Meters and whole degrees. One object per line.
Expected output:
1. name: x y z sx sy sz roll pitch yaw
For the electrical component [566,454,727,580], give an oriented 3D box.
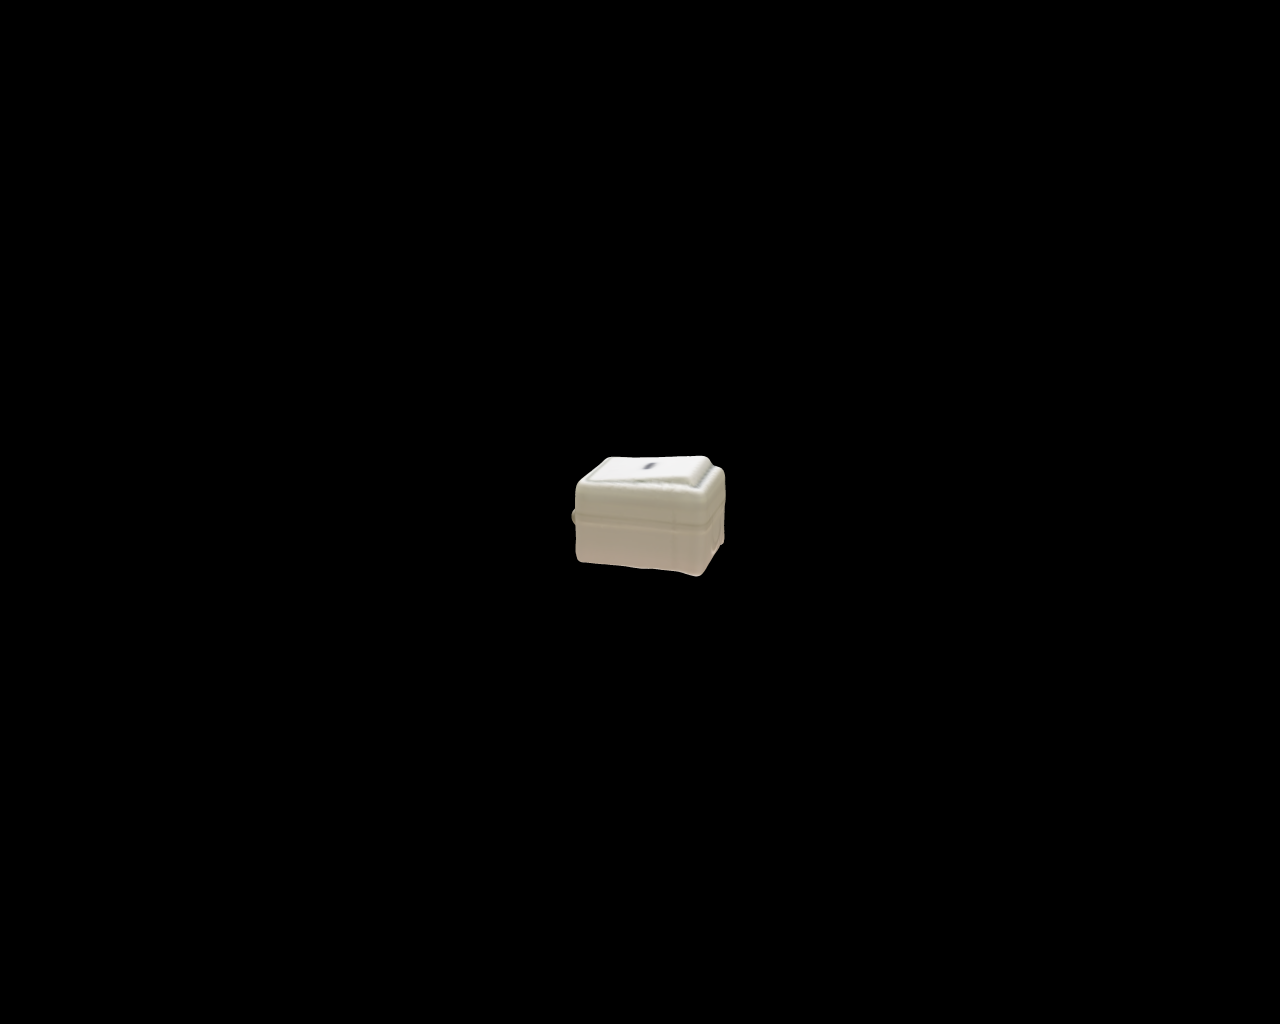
1. electrical component: 0.001 -0.003 0.650 0.096 0.061 0.062 6 20 16
